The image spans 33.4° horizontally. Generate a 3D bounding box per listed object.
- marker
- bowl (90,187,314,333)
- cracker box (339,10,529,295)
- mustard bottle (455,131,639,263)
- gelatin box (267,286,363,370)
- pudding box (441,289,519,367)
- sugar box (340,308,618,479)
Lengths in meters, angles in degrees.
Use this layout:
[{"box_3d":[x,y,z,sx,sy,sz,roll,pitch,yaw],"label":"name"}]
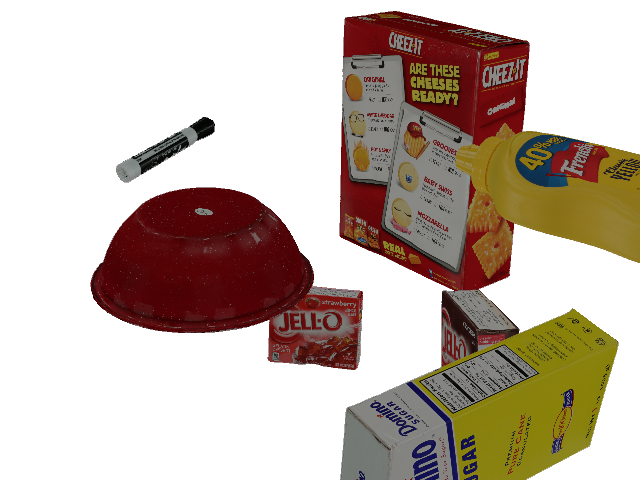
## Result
[{"box_3d":[-0.145,-0.089,1.023,0.020,0.020,0.120,0,28,44],"label":"marker"},{"box_3d":[-0.085,0.004,0.765,0.162,0.055,0.162,0,25,0],"label":"bowl"},{"box_3d":[0.095,-0.082,0.940,0.071,0.214,0.164,-17,29,-37],"label":"cracker box"},{"box_3d":[0.179,-0.035,0.736,0.192,0.058,0.096,19,38,34],"label":"mustard bottle"},{"box_3d":[-0.005,0.083,1.029,0.089,0.073,0.030,5,15,9],"label":"gelatin box"},{"box_3d":[0.127,0.097,0.866,0.039,0.090,0.113,-4,13,-9],"label":"pudding box"},{"box_3d":[0.094,0.113,0.634,0.175,0.093,0.048,-21,41,-30],"label":"sugar box"}]
